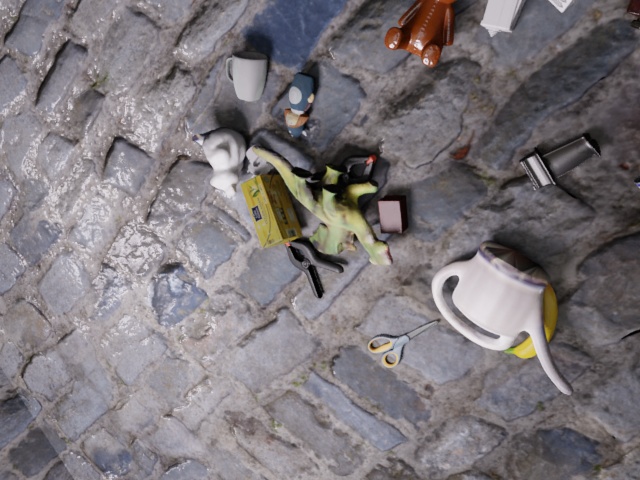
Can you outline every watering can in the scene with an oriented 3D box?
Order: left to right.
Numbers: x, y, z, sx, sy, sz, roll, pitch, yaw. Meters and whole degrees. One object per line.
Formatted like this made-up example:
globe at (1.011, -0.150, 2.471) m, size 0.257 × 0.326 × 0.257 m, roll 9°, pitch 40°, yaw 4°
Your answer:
watering can at (0.400, 0.143, 1.066) m, size 0.351 × 0.220 × 0.105 m, roll 34°, pitch 27°, yaw 25°

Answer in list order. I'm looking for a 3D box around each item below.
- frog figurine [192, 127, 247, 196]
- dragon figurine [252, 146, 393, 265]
frog figurine at (-0.231, -0.194, 1.278) m, size 0.122 × 0.136 × 0.161 m, roll -26°, pitch 72°, yaw 3°
dragon figurine at (0.004, -0.060, 1.200) m, size 0.414 × 0.237 × 0.124 m, roll 28°, pitch 43°, yaw 29°
